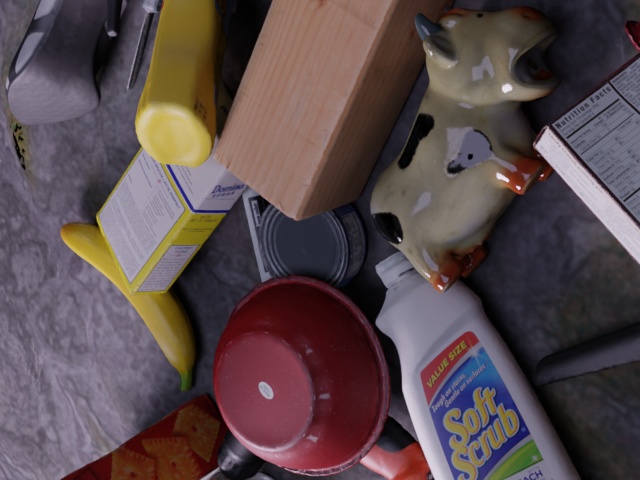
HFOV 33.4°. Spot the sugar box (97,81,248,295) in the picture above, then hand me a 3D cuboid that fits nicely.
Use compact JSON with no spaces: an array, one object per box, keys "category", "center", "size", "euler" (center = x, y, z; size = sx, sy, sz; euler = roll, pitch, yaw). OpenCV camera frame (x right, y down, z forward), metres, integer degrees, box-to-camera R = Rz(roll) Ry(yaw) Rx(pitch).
[{"category":"sugar box","center":[-0.121,-0.042,0.899],"size":[0.176,0.048,0.093],"euler":[-47,59,32]}]

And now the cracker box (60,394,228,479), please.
[{"category":"cracker box","center":[-0.193,0.232,0.933],"size":[0.164,0.213,0.072],"euler":[-41,80,36]}]

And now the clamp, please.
[{"category":"clamp","center":[0.253,0.073,0.687],"size":[0.165,0.036,0.210],"euler":[42,123,18]}]

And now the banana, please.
[{"category":"banana","center":[-0.170,0.048,0.974],"size":[0.198,0.037,0.070],"euler":[52,124,12]}]

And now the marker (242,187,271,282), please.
[{"category":"marker","center":[-0.046,0.007,0.887],"size":[0.020,0.020,0.121],"euler":[-5,100,36]}]

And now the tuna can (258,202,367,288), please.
[{"category":"tuna can","center":[-0.006,0.001,0.848],"size":[0.086,0.033,0.086],"euler":[11,109,32]}]

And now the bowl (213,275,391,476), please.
[{"category":"bowl","center":[-0.028,0.110,0.819],"size":[0.162,0.055,0.162],"euler":[5,100,32]}]

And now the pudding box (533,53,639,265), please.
[{"category":"pudding box","center":[0.202,-0.049,0.655],"size":[0.113,0.090,0.039],"euler":[51,168,14]}]

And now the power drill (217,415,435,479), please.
[{"category":"power drill","center":[0.010,0.176,0.871],"size":[0.188,0.057,0.185],"euler":[40,120,19]}]

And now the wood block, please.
[{"category":"wood block","center":[0.012,-0.128,0.765],"size":[0.091,0.090,0.206],"euler":[38,122,21]}]

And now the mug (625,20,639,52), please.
[{"category":"mug","center":[0.247,-0.116,0.613],"size":[0.117,0.093,0.082],"euler":[34,120,-14]}]

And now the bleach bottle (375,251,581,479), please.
[{"category":"bleach bottle","center":[0.106,0.126,0.779],"size":[0.102,0.068,0.251],"euler":[-30,83,9]}]

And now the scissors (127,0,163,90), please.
[{"category":"scissors","center":[-0.137,-0.196,0.856],"size":[0.016,0.096,0.202],"euler":[23,116,-2]}]

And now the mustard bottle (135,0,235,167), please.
[{"category":"mustard bottle","center":[-0.096,-0.159,0.810],"size":[0.058,0.096,0.191],"euler":[6,68,1]}]
